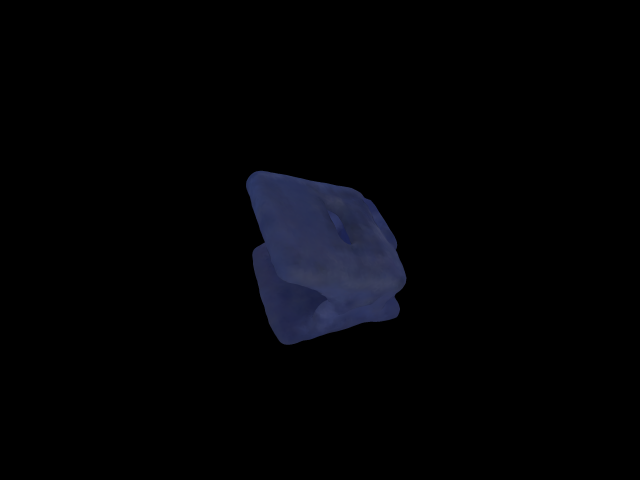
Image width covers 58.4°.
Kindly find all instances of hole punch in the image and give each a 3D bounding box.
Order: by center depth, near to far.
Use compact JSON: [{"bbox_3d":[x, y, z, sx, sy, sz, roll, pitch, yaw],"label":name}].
[{"bbox_3d":[0.004,0.001,0.400,0.101,0.091,0.108,-13,47,-12],"label":"hole punch"}]
